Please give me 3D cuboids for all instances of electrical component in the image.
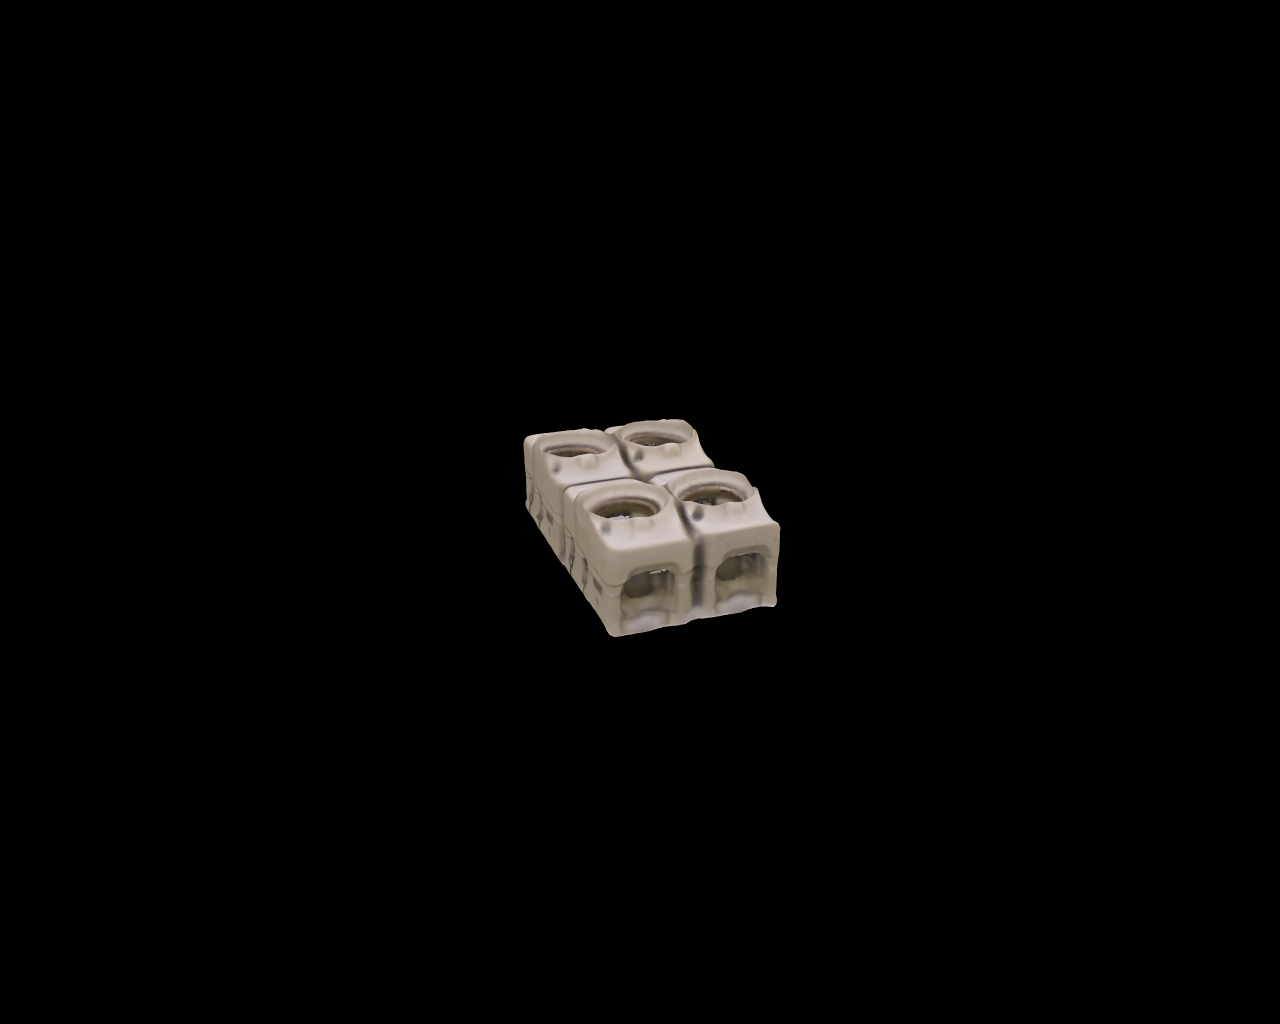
[{"bbox_3d":[0.001,-0.003,0.650,0.105,0.060,0.186,-8,26,-18],"label":"electrical component"}]
